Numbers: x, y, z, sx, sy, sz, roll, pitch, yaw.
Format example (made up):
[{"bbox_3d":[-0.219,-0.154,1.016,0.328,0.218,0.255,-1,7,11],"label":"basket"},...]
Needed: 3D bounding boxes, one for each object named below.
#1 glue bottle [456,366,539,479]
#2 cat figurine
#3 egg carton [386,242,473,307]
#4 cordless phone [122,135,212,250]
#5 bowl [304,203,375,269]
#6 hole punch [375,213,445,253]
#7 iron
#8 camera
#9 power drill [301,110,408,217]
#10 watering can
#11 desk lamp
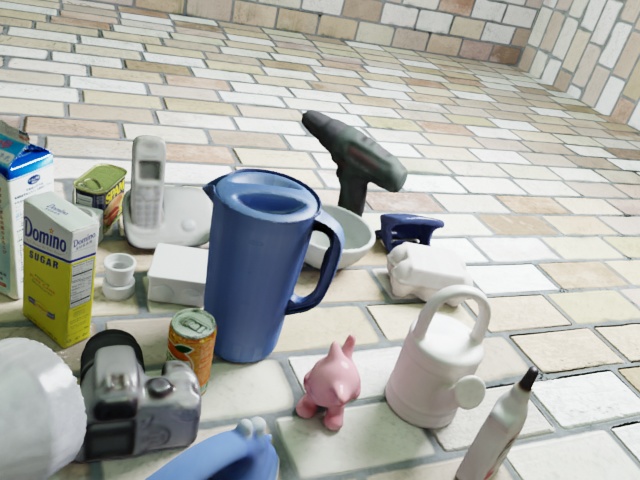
[{"bbox_3d":[0.212,0.212,0.662,0.037,0.173,0.078,34,35,29],"label":"glue bottle"},{"bbox_3d":[0.020,0.167,0.706,0.067,0.118,0.128,21,31,11],"label":"cat figurine"},{"bbox_3d":[0.191,0.060,1.007,0.150,0.069,0.107,9,31,-9],"label":"egg carton"},{"bbox_3d":[-0.242,-0.078,0.929,0.148,0.185,0.094,-5,35,-29],"label":"cordless phone"},{"bbox_3d":[0.009,0.004,1.015,0.167,0.075,0.167,11,30,-6],"label":"bowl"},{"bbox_3d":[0.172,-0.026,1.119,0.109,0.091,0.101,4,32,-18],"label":"hole punch"},{"bbox_3d":[-0.113,0.231,0.519,0.118,0.141,0.259,30,34,25],"label":"iron"},{"bbox_3d":[-0.212,0.157,0.638,0.143,0.101,0.136,0,33,-23],"label":"camera"},{"bbox_3d":[0.046,-0.118,1.099,0.229,0.208,0.076,24,32,16],"label":"power drill"},{"bbox_3d":[0.161,0.144,0.730,0.101,0.194,0.172,-6,36,-31],"label":"watering can"},{"bbox_3d":[-0.282,0.201,0.422,0.117,0.213,0.204,23,31,14],"label":"desk lamp"}]
